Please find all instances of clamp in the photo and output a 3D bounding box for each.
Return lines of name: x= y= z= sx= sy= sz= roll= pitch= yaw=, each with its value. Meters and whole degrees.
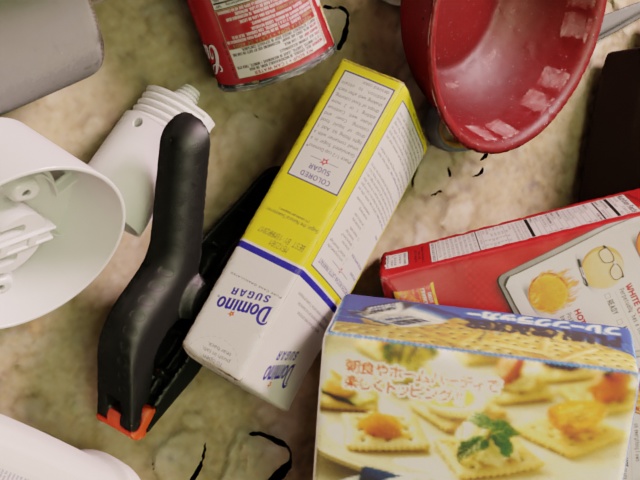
clamp: x=-0.066 y=0.021 z=0.568 sx=0.120 sy=0.039 sz=0.171 roll=8 pitch=106 yaw=-56

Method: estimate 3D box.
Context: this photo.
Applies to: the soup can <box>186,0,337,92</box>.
soup can: x=-0.038 y=-0.137 z=0.554 sx=0.068 sy=0.069 sz=0.102 roll=-30 pitch=115 yaw=-22

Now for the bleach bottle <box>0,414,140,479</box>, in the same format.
bleach bottle: x=-0.195 y=0.097 z=0.464 sx=0.250 sy=0.068 sz=0.102 roll=42 pitch=69 yaw=-41

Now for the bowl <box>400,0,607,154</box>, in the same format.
bowl: x=0.096 y=-0.133 z=0.602 sx=0.161 sy=0.055 sz=0.162 roll=-23 pitch=125 yaw=-38

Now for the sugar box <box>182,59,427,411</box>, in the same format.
sugar box: x=-0.004 y=0.001 z=0.581 sx=0.176 sy=0.048 sz=0.093 roll=-59 pitch=159 yaw=-9

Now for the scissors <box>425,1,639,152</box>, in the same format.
scissors: x=0.134 y=-0.134 z=0.680 sx=0.201 sy=0.016 sz=0.096 roll=-41 pitch=111 yaw=-18

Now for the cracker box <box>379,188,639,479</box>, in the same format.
cracker box: x=0.157 y=0.064 z=0.628 sx=0.214 sy=0.072 sz=0.164 roll=-14 pitch=103 yaw=7
